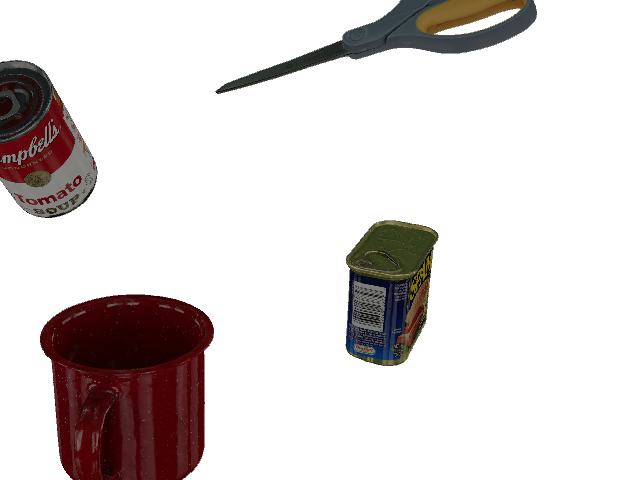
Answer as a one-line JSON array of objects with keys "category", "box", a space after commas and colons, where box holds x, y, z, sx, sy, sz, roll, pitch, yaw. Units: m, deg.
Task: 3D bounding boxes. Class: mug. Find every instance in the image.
[{"category": "mug", "box": [-0.107, 0.090, 0.581, 0.093, 0.081, 0.117, 4, 23, 5]}]

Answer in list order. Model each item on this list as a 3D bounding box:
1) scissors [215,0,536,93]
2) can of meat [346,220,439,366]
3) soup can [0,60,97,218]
[{"category": "scissors", "box": [0.035, -0.138, 0.668, 0.202, 0.096, 0.016, -5, -42, 22]}, {"category": "can of meat", "box": [0.057, 0.042, 0.871, 0.057, 0.084, 0.102, 11, 26, 17]}, {"category": "soup can", "box": [-0.206, -0.069, 0.758, 0.068, 0.068, 0.102, 0, -30, 9]}]
